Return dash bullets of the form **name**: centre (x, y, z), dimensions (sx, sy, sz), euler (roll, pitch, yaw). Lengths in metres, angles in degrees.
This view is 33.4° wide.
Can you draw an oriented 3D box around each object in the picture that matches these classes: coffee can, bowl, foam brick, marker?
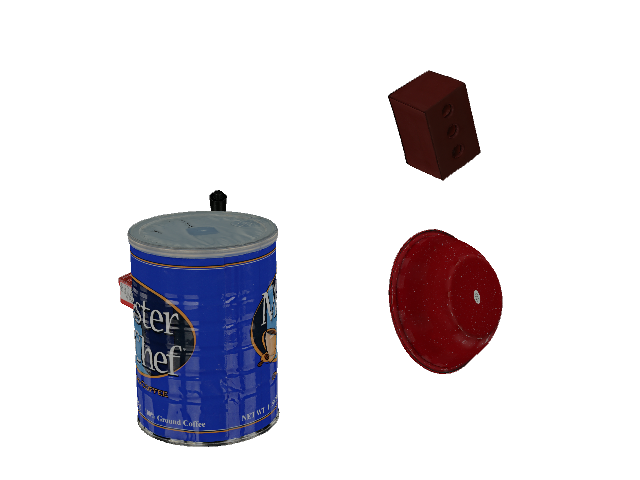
- **coffee can**: centre (-0.081, 0.059, 0.749), dimensions (0.103, 0.140, 0.103), euler (0, 15, 0)
- **bowl**: centre (0.150, 0.064, 1.167), dimensions (0.161, 0.162, 0.055), euler (0, -8, -43)
- **foam brick**: centre (0.105, -0.106, 0.974), dimensions (0.053, 0.078, 0.051), euler (-35, 38, -20)
- **marker**: centre (-0.113, -0.005, 1.185), dimensions (0.020, 0.121, 0.020), euler (2, 40, -2)

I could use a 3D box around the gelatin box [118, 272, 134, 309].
- **gelatin box**: centre (-0.128, 0.042, 0.978), dimensions (0.073, 0.030, 0.089), euler (22, 34, 37)
